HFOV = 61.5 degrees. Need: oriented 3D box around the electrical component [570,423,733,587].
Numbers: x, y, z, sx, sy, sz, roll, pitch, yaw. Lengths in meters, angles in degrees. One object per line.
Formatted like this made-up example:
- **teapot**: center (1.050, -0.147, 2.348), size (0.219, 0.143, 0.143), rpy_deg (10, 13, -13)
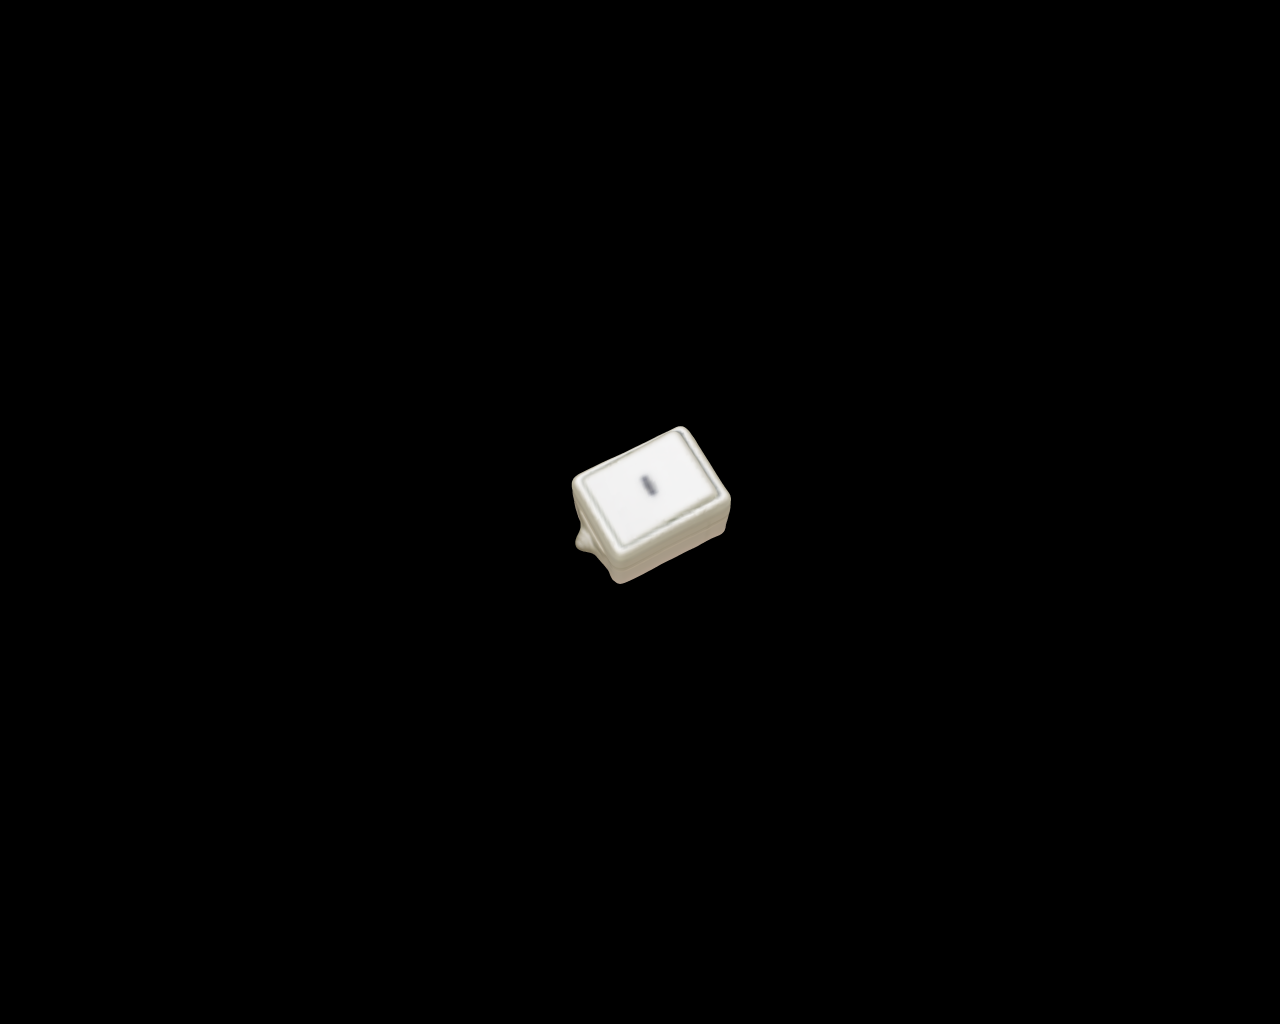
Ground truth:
- **electrical component**: center (0.001, -0.003, 0.650), size (0.096, 0.062, 0.061), rpy_deg (-26, -20, -11)
